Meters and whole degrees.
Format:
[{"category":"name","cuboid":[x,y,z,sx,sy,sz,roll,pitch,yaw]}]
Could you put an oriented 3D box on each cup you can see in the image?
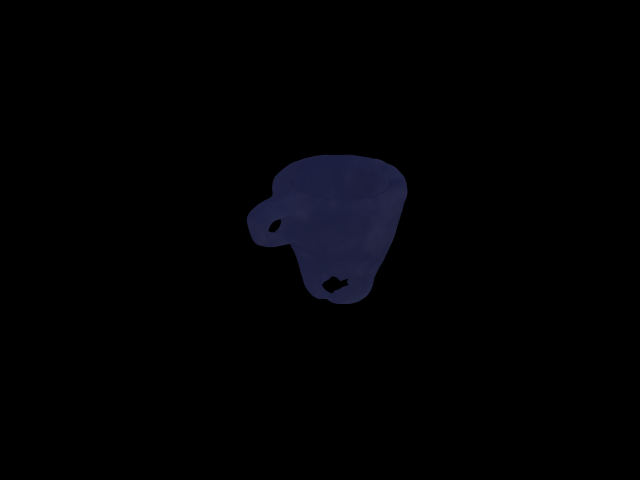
[{"category":"cup","cuboid":[0.004,0.001,0.400,0.118,0.095,0.091,-22,36,-33]}]
